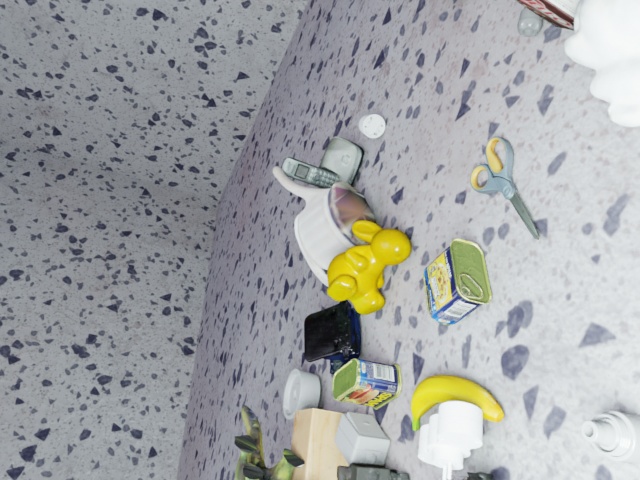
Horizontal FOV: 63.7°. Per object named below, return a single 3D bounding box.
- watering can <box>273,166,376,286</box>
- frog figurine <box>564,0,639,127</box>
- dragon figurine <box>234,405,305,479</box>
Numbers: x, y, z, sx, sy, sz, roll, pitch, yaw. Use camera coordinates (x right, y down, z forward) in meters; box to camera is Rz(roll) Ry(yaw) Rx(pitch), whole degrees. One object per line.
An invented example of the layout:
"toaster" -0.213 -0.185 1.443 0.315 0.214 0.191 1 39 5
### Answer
"watering can" 0.004 -0.058 1.162 0.220 0.105 0.351 -38 72 46
"frog figurine" 0.319 -0.201 0.534 0.138 0.121 0.160 20 82 52
"dragon figurine" -0.106 0.489 0.913 0.412 0.122 0.242 -157 76 -71
